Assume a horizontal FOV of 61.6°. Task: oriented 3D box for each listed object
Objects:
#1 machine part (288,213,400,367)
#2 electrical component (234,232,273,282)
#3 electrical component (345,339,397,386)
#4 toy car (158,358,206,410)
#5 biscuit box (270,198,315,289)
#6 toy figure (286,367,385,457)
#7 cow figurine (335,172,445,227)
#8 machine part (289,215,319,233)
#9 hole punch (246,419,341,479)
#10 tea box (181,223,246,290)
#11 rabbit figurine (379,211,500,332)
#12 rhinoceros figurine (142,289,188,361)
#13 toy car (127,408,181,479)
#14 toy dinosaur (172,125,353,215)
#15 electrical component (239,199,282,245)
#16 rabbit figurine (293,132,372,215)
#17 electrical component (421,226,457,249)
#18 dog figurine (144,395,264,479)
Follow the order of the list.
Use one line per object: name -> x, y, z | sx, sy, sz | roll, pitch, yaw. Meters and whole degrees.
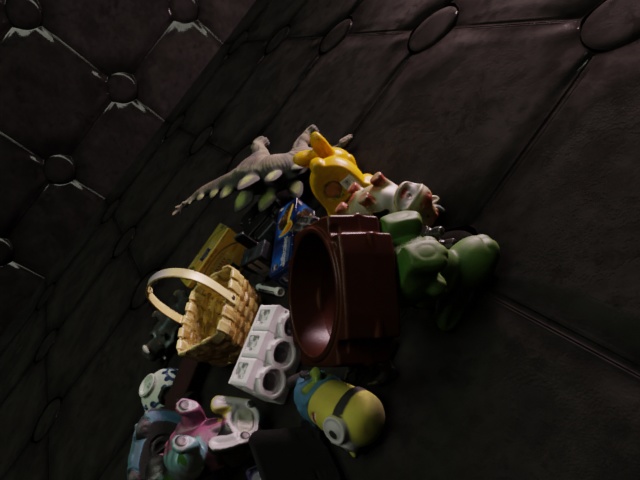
machine part -> 0.023, 0.074, 0.747 | 0.201, 0.087, 0.201 | 153, 114, -64
electrical component -> -0.134, 0.034, 1.152 | 0.075, 0.119, 0.048 | -24, 41, 34
electrical component -> 0.075, 0.179, 0.816 | 0.102, 0.045, 0.078 | -3, 28, 48
toy car -> -0.274, 0.277, 1.153 | 0.089, 0.053, 0.202 | 0, 57, 29
biscuit box -> -0.057, 0.005, 1.137 | 0.063, 0.059, 0.203 | -30, 38, 31
toy figure -> 0.019, 0.239, 0.790 | 0.089, 0.082, 0.180 | -57, 30, -8
cow figurine -> 0.125, -0.054, 0.928 | 0.085, 0.127, 0.195 | -62, 19, -17
machine part -> -0.002, -0.003, 1.007 | 0.039, 0.138, 0.084 | 38, 88, 36
hole punch -> -0.042, 0.334, 0.759 | 0.142, 0.116, 0.092 | -133, 50, -58
tea box -> -0.243, 0.056, 1.289 | 0.169, 0.098, 0.068 | -58, 31, -6
rabbit figurine -> 0.171, 0.047, 0.740 | 0.121, 0.170, 0.158 | -125, 34, -59
rhinoceros figurine -> -0.362, 0.213, 1.320 | 0.190, 0.073, 0.112 | -49, 42, 2
toy car -> -0.314, 0.412, 1.040 | 0.103, 0.109, 0.161 | 141, 141, -62
toy dinosaur -> -0.138, -0.157, 1.276 | 0.472, 0.104, 0.199 | -16, 35, 22
electrical component -> -0.131, -0.041, 1.282 | 0.115, 0.058, 0.134 | -50, 31, 8
rabbit figurine -> 0.023, -0.143, 1.122 | 0.122, 0.162, 0.173 | -49, 12, 27
electrical component -> 0.166, 0.002, 0.850 | 0.094, 0.063, 0.021 | -11, 50, 48
dog figurine -> -0.200, 0.374, 0.925 | 0.109, 0.191, 0.219 | -108, 27, -50
